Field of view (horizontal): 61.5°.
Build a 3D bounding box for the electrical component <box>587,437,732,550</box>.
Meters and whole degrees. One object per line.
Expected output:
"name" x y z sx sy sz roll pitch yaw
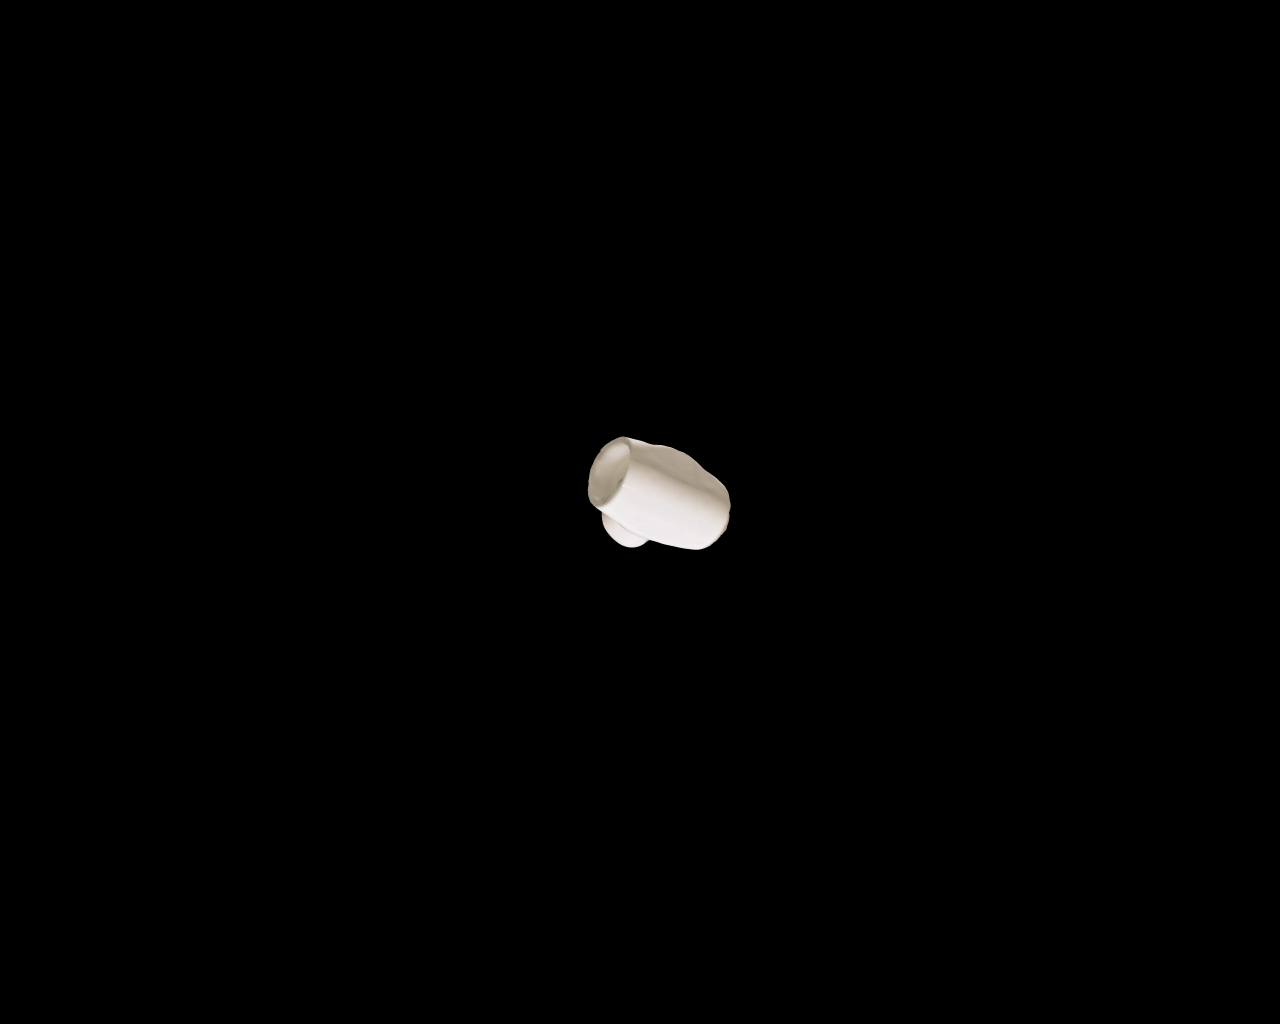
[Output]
"electrical component" 0.001 -0.003 0.650 0.077 0.044 0.079 24 -41 -31
